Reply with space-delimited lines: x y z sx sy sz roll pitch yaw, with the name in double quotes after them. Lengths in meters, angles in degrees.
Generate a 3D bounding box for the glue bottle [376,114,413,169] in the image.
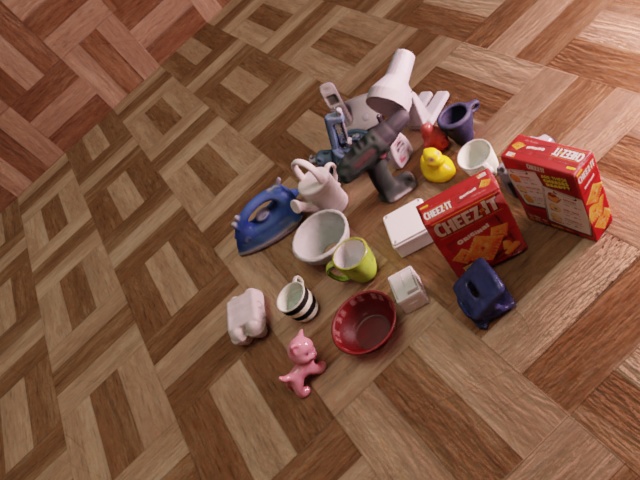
0.190 -0.272 1.533 0.037 0.174 0.078 13 64 43 "glue bottle"

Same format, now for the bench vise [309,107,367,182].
0.051 -0.260 1.592 0.207 0.220 0.121 -29 43 14 "bench vise"

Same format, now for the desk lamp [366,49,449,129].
0.236 -0.401 1.577 0.117 0.214 0.203 12 64 43 "desk lamp"

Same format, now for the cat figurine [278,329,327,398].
-0.048 0.273 1.290 0.067 0.118 0.128 18 68 45 "cat figurine"

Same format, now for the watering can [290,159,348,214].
-0.013 -0.145 1.562 0.100 0.195 0.173 -7 52 33 "watering can"

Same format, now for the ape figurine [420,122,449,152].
0.296 -0.277 1.518 0.078 0.092 0.075 -51 42 -10 "ape figurine"

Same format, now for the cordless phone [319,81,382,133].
0.090 -0.408 1.716 0.147 0.186 0.094 -20 46 23 "cordless phone"

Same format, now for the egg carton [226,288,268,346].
-0.189 0.200 1.496 0.107 0.070 0.150 -29 43 14 "egg carton"

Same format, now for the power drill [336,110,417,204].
0.164 -0.199 1.464 0.229 0.209 0.075 -34 42 9 "power drill"

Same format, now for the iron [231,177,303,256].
-0.170 -0.068 1.655 0.258 0.142 0.118 -38 41 4 "iron"

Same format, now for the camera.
0.485 -0.157 1.265 0.143 0.101 0.136 -38 41 4 "camera"

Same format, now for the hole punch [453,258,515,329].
0.327 0.108 1.167 0.101 0.091 0.108 -34 42 9 "hole punch"

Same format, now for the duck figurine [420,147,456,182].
0.290 -0.202 1.464 0.077 0.086 0.104 -45 41 -4 "duck figurine"

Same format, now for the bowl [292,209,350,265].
0.014 0.005 1.505 0.167 0.075 0.167 -20 45 22 "bowl"

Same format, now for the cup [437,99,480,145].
0.370 -0.301 1.481 0.117 0.095 0.091 -36 41 6 "cup"
